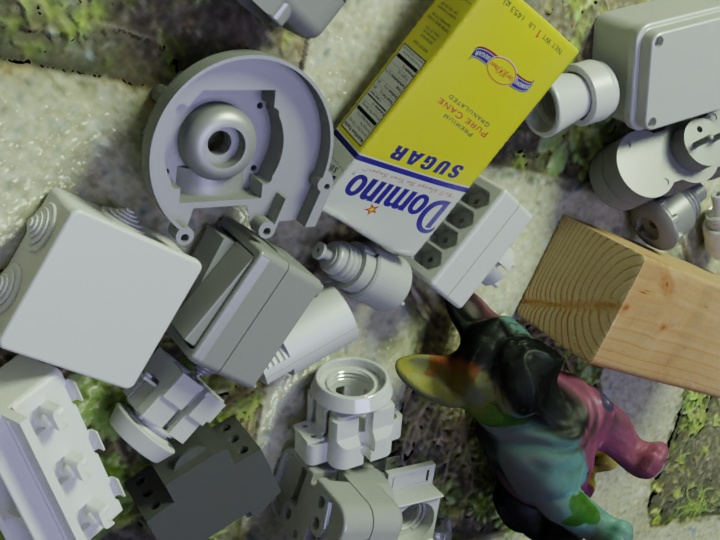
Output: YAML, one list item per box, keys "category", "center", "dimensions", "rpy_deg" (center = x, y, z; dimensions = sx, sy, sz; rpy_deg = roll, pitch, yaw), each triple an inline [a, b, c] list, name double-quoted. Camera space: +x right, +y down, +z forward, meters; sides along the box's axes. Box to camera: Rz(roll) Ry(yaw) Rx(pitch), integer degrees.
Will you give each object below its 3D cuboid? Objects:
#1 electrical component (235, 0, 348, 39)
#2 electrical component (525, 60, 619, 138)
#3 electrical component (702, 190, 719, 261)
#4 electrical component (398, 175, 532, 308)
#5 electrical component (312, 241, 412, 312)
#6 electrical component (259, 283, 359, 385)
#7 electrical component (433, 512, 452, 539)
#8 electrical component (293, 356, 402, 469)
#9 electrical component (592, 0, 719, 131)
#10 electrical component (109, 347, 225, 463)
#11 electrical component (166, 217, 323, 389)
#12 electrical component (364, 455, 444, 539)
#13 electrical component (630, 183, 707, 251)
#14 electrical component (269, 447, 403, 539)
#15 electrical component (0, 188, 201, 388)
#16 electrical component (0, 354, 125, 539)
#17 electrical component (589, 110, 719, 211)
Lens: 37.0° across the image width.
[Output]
- category: "electrical component"
  center: [-0.049, -0.174, 0.592]
  dimensions: [0.059, 0.054, 0.095]
  rpy_deg: [-52, 130, 1]
- category: "electrical component"
  center: [0.147, -0.121, 0.753]
  dimensions: [0.055, 0.045, 0.045]
  rpy_deg: [-19, 123, -24]
- category: "electrical component"
  center: [0.305, -0.039, 0.904]
  dimensions: [0.035, 0.035, 0.061]
  rpy_deg: [-33, 125, -15]
- category: "electrical component"
  center: [0.084, -0.013, 0.766]
  dimensions: [0.083, 0.047, 0.076]
  rpy_deg: [-52, 130, 0]
- category: "electrical component"
  center: [0.000, 0.000, 0.723]
  dimensions: [0.078, 0.040, 0.040]
  rpy_deg: [25, 99, -39]
- category: "electrical component"
  center: [-0.047, 0.046, 0.715]
  dimensions: [0.081, 0.043, 0.043]
  rpy_deg: [-29, 126, -18]
- category: "electrical component"
  center: [0.049, 0.227, 0.872]
  dimensions: [0.043, 0.043, 0.062]
  rpy_deg: [-5, 118, -31]
- category: "electrical component"
  center: [-0.007, 0.099, 0.760]
  dimensions: [0.078, 0.058, 0.057]
  rpy_deg: [-13, 123, -27]
- category: "electrical component"
  center: [0.230, -0.153, 0.781]
  dimensions: [0.113, 0.057, 0.078]
  rpy_deg: [-18, 122, -24]
- category: "electrical component"
  center: [-0.125, 0.088, 0.684]
  dimensions: [0.055, 0.048, 0.066]
  rpy_deg: [-48, 133, -6]
- category: "electrical component"
  center: [-0.082, 0.024, 0.669]
  dimensions: [0.061, 0.062, 0.096]
  rpy_deg: [31, 95, -39]
- category: "electrical component"
  center: [0.026, 0.177, 0.817]
  dimensions: [0.042, 0.064, 0.081]
  rpy_deg: [-5, 116, -29]
- category: "electrical component"
  center: [0.251, -0.048, 0.858]
  dimensions: [0.062, 0.048, 0.048]
  rpy_deg: [-34, 128, -22]
- category: "electrical component"
  center: [-0.015, 0.169, 0.765]
  dimensions: [0.059, 0.095, 0.053]
  rpy_deg: [8, 109, -36]
- category: "electrical component"
  center: [-0.155, 0.010, 0.622]
  dimensions: [0.100, 0.048, 0.099]
  rpy_deg: [26, 98, -39]
- category: "electrical component"
  center: [-0.192, 0.115, 0.643]
  dimensions: [0.063, 0.079, 0.121]
  rpy_deg: [-42, 133, -36]
- category: "electrical component"
  center: [0.247, -0.090, 0.805]
  dimensions: [0.138, 0.074, 0.052]
  rpy_deg: [-19, 85, -24]
